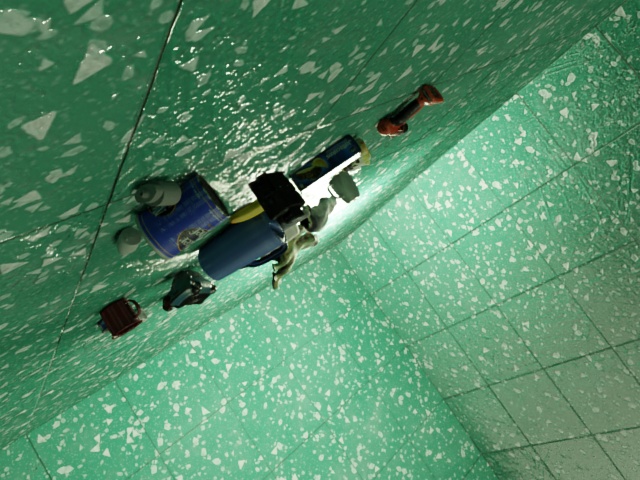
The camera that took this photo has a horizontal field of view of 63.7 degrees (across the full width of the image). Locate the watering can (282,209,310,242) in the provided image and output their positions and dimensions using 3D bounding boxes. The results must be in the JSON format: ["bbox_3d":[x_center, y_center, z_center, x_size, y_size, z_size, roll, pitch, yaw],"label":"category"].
[{"bbox_3d":[-0.132,-0.034,1.638,0.225,0.104,0.347,-35,-177,-7],"label":"watering can"}]

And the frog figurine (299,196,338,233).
[{"bbox_3d":[0.006,-0.097,1.935,0.161,0.125,0.134,-17,145,-32],"label":"frog figurine"}]

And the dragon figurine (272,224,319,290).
[{"bbox_3d":[-0.104,0.058,2.120,0.244,0.124,0.401,-25,153,-16],"label":"dragon figurine"}]
